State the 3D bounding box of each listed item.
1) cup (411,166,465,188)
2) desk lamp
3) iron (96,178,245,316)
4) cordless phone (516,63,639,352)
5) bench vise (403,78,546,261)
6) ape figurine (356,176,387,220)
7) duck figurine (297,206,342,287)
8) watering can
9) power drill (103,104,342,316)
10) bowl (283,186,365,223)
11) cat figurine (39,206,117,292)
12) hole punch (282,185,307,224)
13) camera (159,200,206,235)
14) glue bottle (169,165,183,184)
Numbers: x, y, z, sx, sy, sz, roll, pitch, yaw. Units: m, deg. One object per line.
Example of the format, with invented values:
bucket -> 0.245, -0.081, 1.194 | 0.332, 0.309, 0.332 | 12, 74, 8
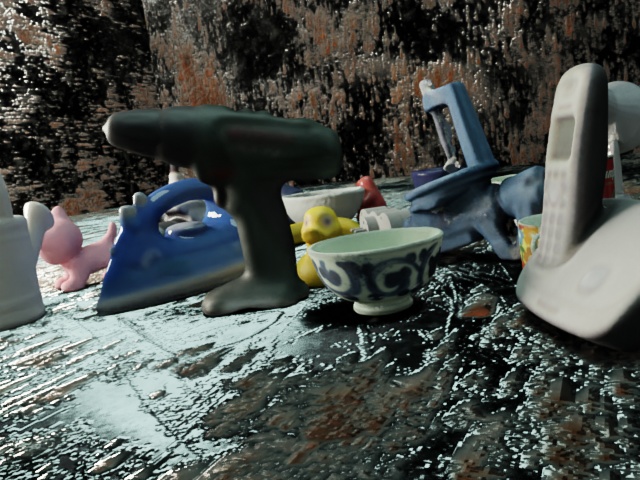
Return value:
cup -> 0.236, -0.092, 1.099 | 0.118, 0.095, 0.091 | -10, 9, -21
desk lamp -> 0.459, -0.157, 0.946 | 0.204, 0.213, 0.117 | -14, 11, -39
iron -> -0.170, -0.010, 0.708 | 0.118, 0.141, 0.259 | -1, 10, 36
cordless phone -> 0.191, -0.029, 0.388 | 0.094, 0.185, 0.147 | -8, 8, -5
bench vise -> 0.192, -0.090, 0.685 | 0.206, 0.220, 0.122 | -3, 9, 24
ape figurine -> 0.099, -0.086, 1.181 | 0.076, 0.092, 0.078 | -2, 10, 31
duck figurine -> 0.006, 0.002, 0.671 | 0.077, 0.086, 0.105 | -4, 9, 20
watering can -> -0.374, -0.002, 0.638 | 0.101, 0.194, 0.173 | -7, 8, -2
power drill -> -0.087, -0.035, 0.579 | 0.229, 0.208, 0.075 | -8, 8, -7
bowl -> 0.009, -0.059, 1.128 | 0.167, 0.075, 0.167 | -7, 8, 1
cat figurine -> -0.342, 0.009, 0.807 | 0.128, 0.118, 0.067 | -13, 10, -36
hole punch -> -0.048, -0.081, 1.268 | 0.100, 0.091, 0.109 | -3, 9, 23
camera -> -0.229, -0.007, 0.877 | 0.142, 0.101, 0.137 | -2, 10, 30
glue bottle -> -0.262, -0.067, 1.068 | 0.037, 0.173, 0.077 | -14, 11, -41
